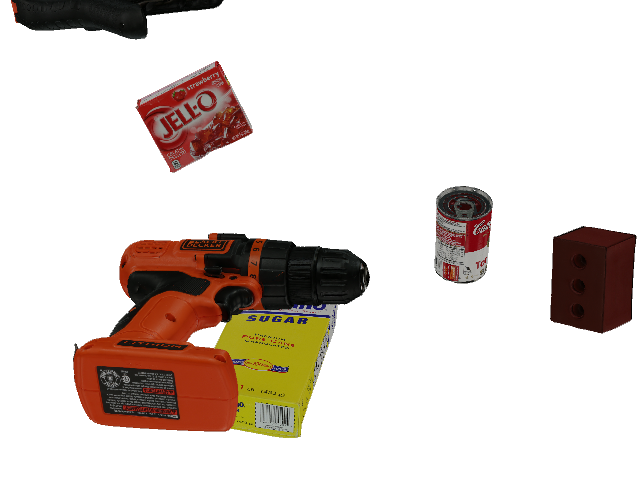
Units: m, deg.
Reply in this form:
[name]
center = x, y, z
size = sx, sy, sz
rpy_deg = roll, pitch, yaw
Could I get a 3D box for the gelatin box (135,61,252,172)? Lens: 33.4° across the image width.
[gelatin box]
center = -0.119, -0.117, 1.012
size = 0.089, 0.073, 0.030
rpy_deg = -26, 21, 4

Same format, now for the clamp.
[clamp]
center = -0.162, -0.184, 0.825
size = 0.172, 0.039, 0.120
rpy_deg = 14, 24, 33

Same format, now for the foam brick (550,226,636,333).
[foam brick]
center = 0.231, 0.033, 0.906
size = 0.053, 0.078, 0.051
rpy_deg = 12, 22, 42

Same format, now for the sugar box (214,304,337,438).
[sugar box]
center = -0.045, 0.101, 0.964
size = 0.093, 0.048, 0.176
rpy_deg = 9, 33, 7

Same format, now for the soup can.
[soup can]
center = 0.174, -0.006, 1.311
size = 0.068, 0.102, 0.068
rpy_deg = -1, 37, 1

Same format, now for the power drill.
[power drill]
center = -0.069, 0.054, 0.717
size = 0.184, 0.057, 0.187
rpy_deg = 0, 24, 13
